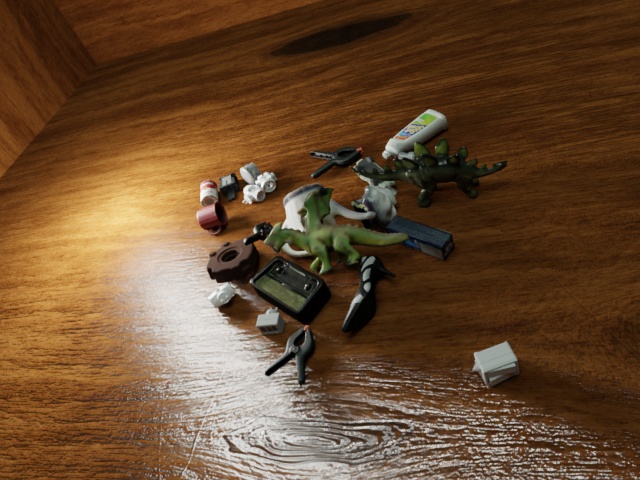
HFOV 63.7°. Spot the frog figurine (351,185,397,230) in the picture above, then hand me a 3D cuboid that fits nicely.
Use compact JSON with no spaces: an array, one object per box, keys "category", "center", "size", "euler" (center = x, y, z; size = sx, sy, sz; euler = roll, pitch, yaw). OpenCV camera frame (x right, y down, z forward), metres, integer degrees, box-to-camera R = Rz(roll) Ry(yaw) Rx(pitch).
[{"category":"frog figurine","center":[0.196,-0.117,1.630],"size":[0.161,0.120,0.139],"euler":[-33,74,-22]}]

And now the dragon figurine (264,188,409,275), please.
[{"category":"dragon figurine","center":[0.032,-0.039,1.522],"size":[0.409,0.243,0.122],"euler":[-21,0,11]}]

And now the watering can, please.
[{"category":"watering can","center":[0.005,-0.082,1.638],"size":[0.344,0.103,0.228],"euler":[-27,66,24]}]
